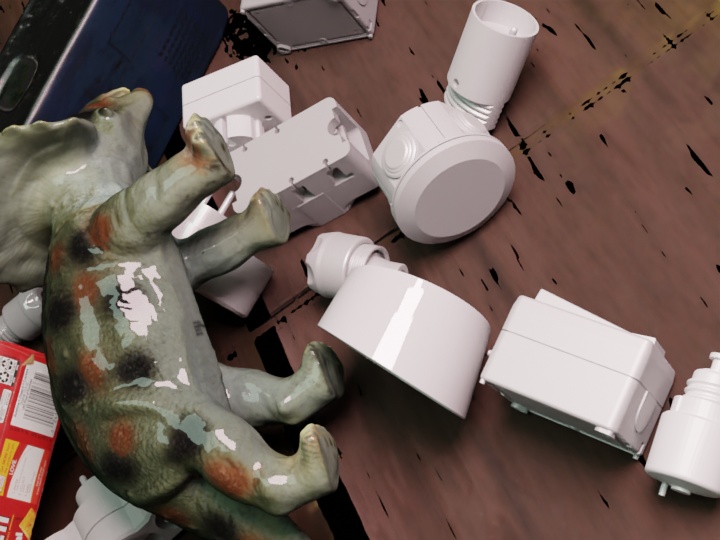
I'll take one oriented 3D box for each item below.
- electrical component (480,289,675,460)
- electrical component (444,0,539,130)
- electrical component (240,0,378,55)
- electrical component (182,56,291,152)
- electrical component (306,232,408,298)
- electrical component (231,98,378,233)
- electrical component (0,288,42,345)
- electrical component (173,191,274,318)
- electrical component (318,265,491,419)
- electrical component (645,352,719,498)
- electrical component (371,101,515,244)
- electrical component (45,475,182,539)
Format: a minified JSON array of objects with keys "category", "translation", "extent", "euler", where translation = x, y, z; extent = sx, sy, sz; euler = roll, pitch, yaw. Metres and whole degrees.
[{"category":"electrical component","translation":[0.115,0.053,0.588],"extent":[0.096,0.062,0.061],"euler":[20,80,34]},{"category":"electrical component","translation":[0.079,-0.125,0.685],"extent":[0.043,0.043,0.081],"euler":[55,142,34]},{"category":"electrical component","translation":[-0.041,-0.203,0.784],"extent":[0.096,0.062,0.061],"euler":[-4,68,28]},{"category":"electrical component","translation":[-0.088,-0.102,0.775],"extent":[0.066,0.047,0.076],"euler":[-17,62,22]},{"category":"electrical component","translation":[0.000,0.000,0.685],"extent":[0.062,0.043,0.043],"euler":[11,75,31]},{"category":"electrical component","translation":[-0.037,-0.065,0.726],"extent":[0.089,0.056,0.050],"euler":[-27,59,16]},{"category":"electrical component","translation":[-0.258,0.040,0.815],"extent":[0.061,0.035,0.035],"euler":[-37,56,13]},{"category":"electrical component","translation":[-0.113,-0.027,0.753],"extent":[0.138,0.052,0.073],"euler":[26,83,34]},{"category":"electrical component","translation":[0.025,0.042,0.621],"extent":[0.099,0.099,0.064],"euler":[14,71,33]},{"category":"electrical component","translation":[0.176,0.081,0.555],"extent":[0.040,0.040,0.078],"euler":[13,75,32]},{"category":"electrical component","translation":[0.050,-0.060,0.662],"extent":[0.080,0.080,0.051],"euler":[-38,50,9]},{"category":"electrical component","translation":[-0.161,0.156,0.701],"extent":[0.138,0.052,0.073],"euler":[-43,55,6]}]
